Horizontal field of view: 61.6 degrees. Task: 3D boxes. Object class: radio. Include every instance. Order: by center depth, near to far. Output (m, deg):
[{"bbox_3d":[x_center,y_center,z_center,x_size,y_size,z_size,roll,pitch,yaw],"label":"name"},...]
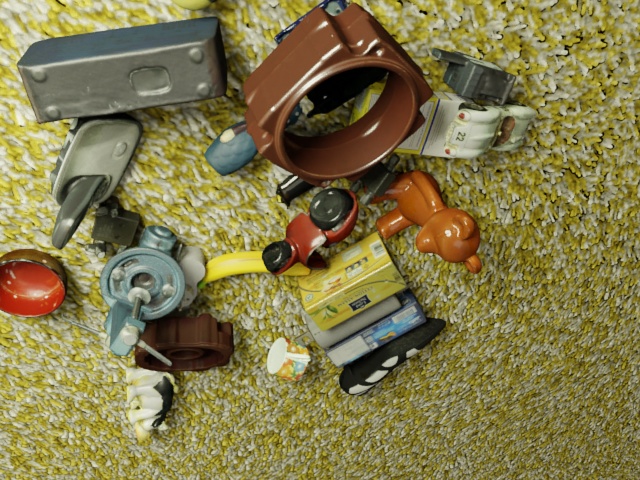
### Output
[{"bbox_3d":[-0.227,-0.206,0.645,0.230,0.131,0.073,-12,125,-6],"label":"radio"}]

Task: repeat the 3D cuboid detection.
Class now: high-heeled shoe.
[{"bbox_3d":[0.151,0.247,1.099,0.249,0.086,0.145,-20,130,6],"label":"high-heeled shoe"}]

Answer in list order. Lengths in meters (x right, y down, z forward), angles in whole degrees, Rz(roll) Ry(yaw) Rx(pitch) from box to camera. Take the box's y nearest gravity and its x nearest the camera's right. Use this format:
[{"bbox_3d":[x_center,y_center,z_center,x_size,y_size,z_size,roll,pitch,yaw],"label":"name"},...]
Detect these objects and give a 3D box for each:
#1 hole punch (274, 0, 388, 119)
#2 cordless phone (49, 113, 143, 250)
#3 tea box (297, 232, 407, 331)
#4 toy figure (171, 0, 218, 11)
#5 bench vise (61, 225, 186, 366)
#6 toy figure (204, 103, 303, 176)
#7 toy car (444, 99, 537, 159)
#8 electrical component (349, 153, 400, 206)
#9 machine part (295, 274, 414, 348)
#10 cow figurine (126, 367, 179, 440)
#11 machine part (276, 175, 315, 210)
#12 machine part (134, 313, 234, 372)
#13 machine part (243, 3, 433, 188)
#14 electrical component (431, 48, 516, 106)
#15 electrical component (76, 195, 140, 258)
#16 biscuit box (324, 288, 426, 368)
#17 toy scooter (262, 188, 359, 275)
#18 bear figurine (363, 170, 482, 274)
[{"bbox_3d":[0.014,-0.245,0.717,0.142,0.092,0.115,-34,147,8],"label":"hole punch"},{"bbox_3d":[-0.298,-0.083,0.683,0.088,0.184,0.146,25,116,-23],"label":"cordless phone"},{"bbox_3d":[0.052,0.072,0.936,0.170,0.098,0.068,-30,125,10],"label":"tea box"},{"bbox_3d":[-0.107,-0.337,0.615,0.180,0.082,0.089,-30,125,5],"label":"toy figure"},{"bbox_3d":[-0.278,0.098,0.788,0.128,0.241,0.223,34,102,-24],"label":"bench vise"},{"bbox_3d":[-0.094,-0.153,0.763,0.154,0.064,0.058,-37,88,7],"label":"toy figure"},{"bbox_3d":[0.254,-0.166,0.801,0.202,0.056,0.073,-17,134,-41],"label":"toy car"},{"bbox_3d":[0.085,-0.101,0.836,0.021,0.063,0.094,15,119,-42],"label":"electrical component"},{"bbox_3d":[0.061,0.129,0.992,0.243,0.079,0.079,-29,127,9],"label":"machine part"},{"bbox_3d":[-0.321,0.315,1.039,0.098,0.068,0.167,-6,127,-17],"label":"cow figurine"},{"bbox_3d":[-0.010,-0.104,0.833,0.139,0.039,0.084,-39,133,12],"label":"machine part"},{"bbox_3d":[-0.235,0.182,0.934,0.179,0.056,0.179,-6,151,-3],"label":"machine part"},{"bbox_3d":[0.023,-0.167,0.670,0.201,0.087,0.201,-39,143,23],"label":"machine part"},{"bbox_3d":[0.211,-0.236,0.769,0.119,0.075,0.047,4,123,-22],"label":"electrical component"},{"bbox_3d":[-0.318,-0.016,0.813,0.078,0.045,0.102,22,117,-25],"label":"electrical component"},{"bbox_3d":[0.101,0.165,1.037,0.203,0.063,0.059,-30,126,8],"label":"biscuit box"},{"bbox_3d":[-0.002,-0.003,0.874,0.184,0.075,0.135,-41,151,7],"label":"toy scooter"},{"bbox_3d":[0.161,-0.023,0.834,0.132,0.196,0.120,-22,130,3],"label":"bear figurine"}]
